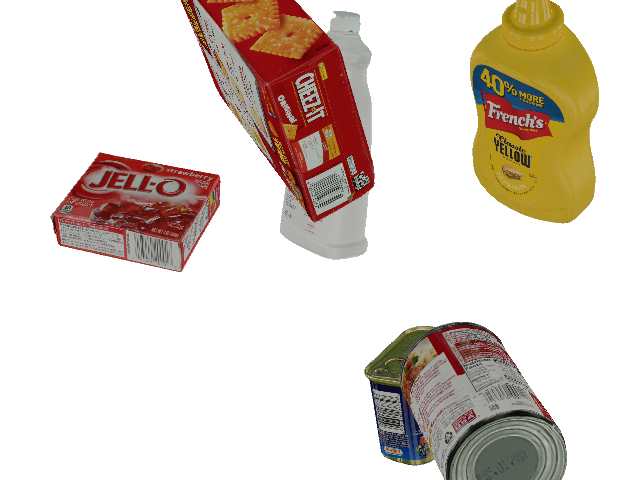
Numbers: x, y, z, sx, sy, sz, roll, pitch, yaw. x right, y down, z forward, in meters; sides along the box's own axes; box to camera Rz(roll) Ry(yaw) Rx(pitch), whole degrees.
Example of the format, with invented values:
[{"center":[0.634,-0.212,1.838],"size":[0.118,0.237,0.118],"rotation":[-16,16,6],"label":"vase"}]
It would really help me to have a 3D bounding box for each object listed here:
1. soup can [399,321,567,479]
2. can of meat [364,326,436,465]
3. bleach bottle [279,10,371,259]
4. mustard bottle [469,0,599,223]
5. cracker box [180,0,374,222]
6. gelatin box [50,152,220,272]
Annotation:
[{"center":[0.090,0.099,0.602],"size":[0.068,0.068,0.102],"rotation":[0,23,-11],"label":"soup can"},{"center":[0.087,0.135,0.934],"size":[0.058,0.084,0.101],"rotation":[4,24,32],"label":"can of meat"},{"center":[0.017,-0.114,1.133],"size":[0.067,0.251,0.103],"rotation":[-10,26,-42],"label":"bleach bottle"},{"center":[0.152,-0.101,0.764],"size":[0.058,0.191,0.096],"rotation":[-40,54,-22],"label":"mustard bottle"},{"center":[-0.042,-0.144,0.905],"size":[0.072,0.214,0.164],"rotation":[-29,-41,-8],"label":"cracker box"},{"center":[-0.119,-0.021,0.697],"size":[0.089,0.030,0.073],"rotation":[12,40,11],"label":"gelatin box"}]
